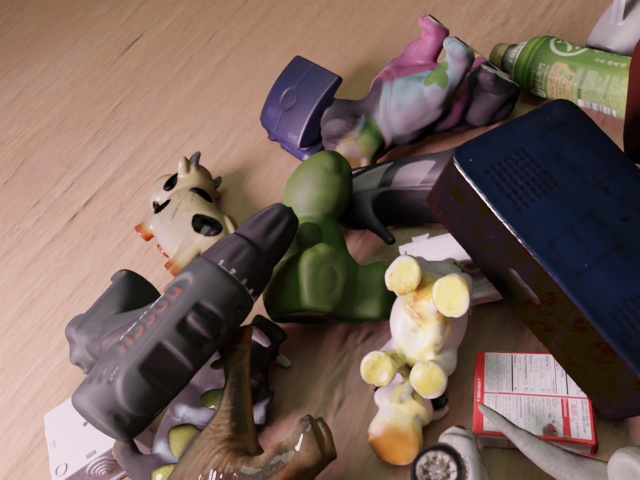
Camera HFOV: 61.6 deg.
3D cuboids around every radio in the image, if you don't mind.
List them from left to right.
[{"bbox_3d":[0.206,0.006,0.418,0.131,0.073,0.230,-31,73,-18],"label":"radio"}]

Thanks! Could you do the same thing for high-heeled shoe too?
[{"bbox_3d":[0.128,-0.075,0.597,0.249,0.086,0.145,-27,37,-4],"label":"high-heeled shoe"}]

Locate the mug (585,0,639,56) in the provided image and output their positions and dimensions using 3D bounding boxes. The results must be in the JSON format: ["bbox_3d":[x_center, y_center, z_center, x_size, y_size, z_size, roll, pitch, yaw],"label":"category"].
[{"bbox_3d":[0.367,-0.253,0.629,0.107,0.109,0.081,-47,52,-2],"label":"mug"}]

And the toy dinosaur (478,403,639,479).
[{"bbox_3d":[0.273,0.201,0.262,0.131,0.192,0.405,-65,30,16],"label":"toy dinosaur"}]

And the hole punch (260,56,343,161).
[{"bbox_3d":[-0.021,-0.182,0.744,0.116,0.092,0.142,-42,51,-9],"label":"hole punch"}]

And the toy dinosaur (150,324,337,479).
[{"bbox_3d":[-0.071,0.274,0.353,0.199,0.105,0.471,-12,57,10],"label":"toy dinosaur"}]

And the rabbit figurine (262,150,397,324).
[{"bbox_3d":[-0.001,-0.002,0.552,0.159,0.121,0.170,-19,64,53],"label":"rabbit figurine"}]

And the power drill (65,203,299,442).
[{"bbox_3d":[-0.136,0.063,0.489,0.207,0.085,0.232,-4,42,46],"label":"power drill"}]

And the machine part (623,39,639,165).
[{"bbox_3d":[0.385,-0.124,0.468,0.201,0.087,0.201,11,72,9],"label":"machine part"}]

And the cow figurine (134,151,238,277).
[{"bbox_3d":[-0.161,-0.032,0.676,0.127,0.085,0.195,-43,46,-7],"label":"cow figurine"}]

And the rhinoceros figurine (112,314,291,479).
[{"bbox_3d":[-0.101,0.152,0.499,0.112,0.073,0.190,13,58,33],"label":"rhinoceros figurine"}]

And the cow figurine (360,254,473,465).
[{"bbox_3d":[0.083,0.097,0.452,0.068,0.098,0.167,17,98,23],"label":"cow figurine"}]

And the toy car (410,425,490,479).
[{"bbox_3d":[0.079,0.225,0.358,0.056,0.073,0.202,4,54,31],"label":"toy car"}]

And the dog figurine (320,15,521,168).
[{"bbox_3d":[0.108,-0.145,0.652,0.219,0.191,0.109,-48,42,28],"label":"dog figurine"}]
